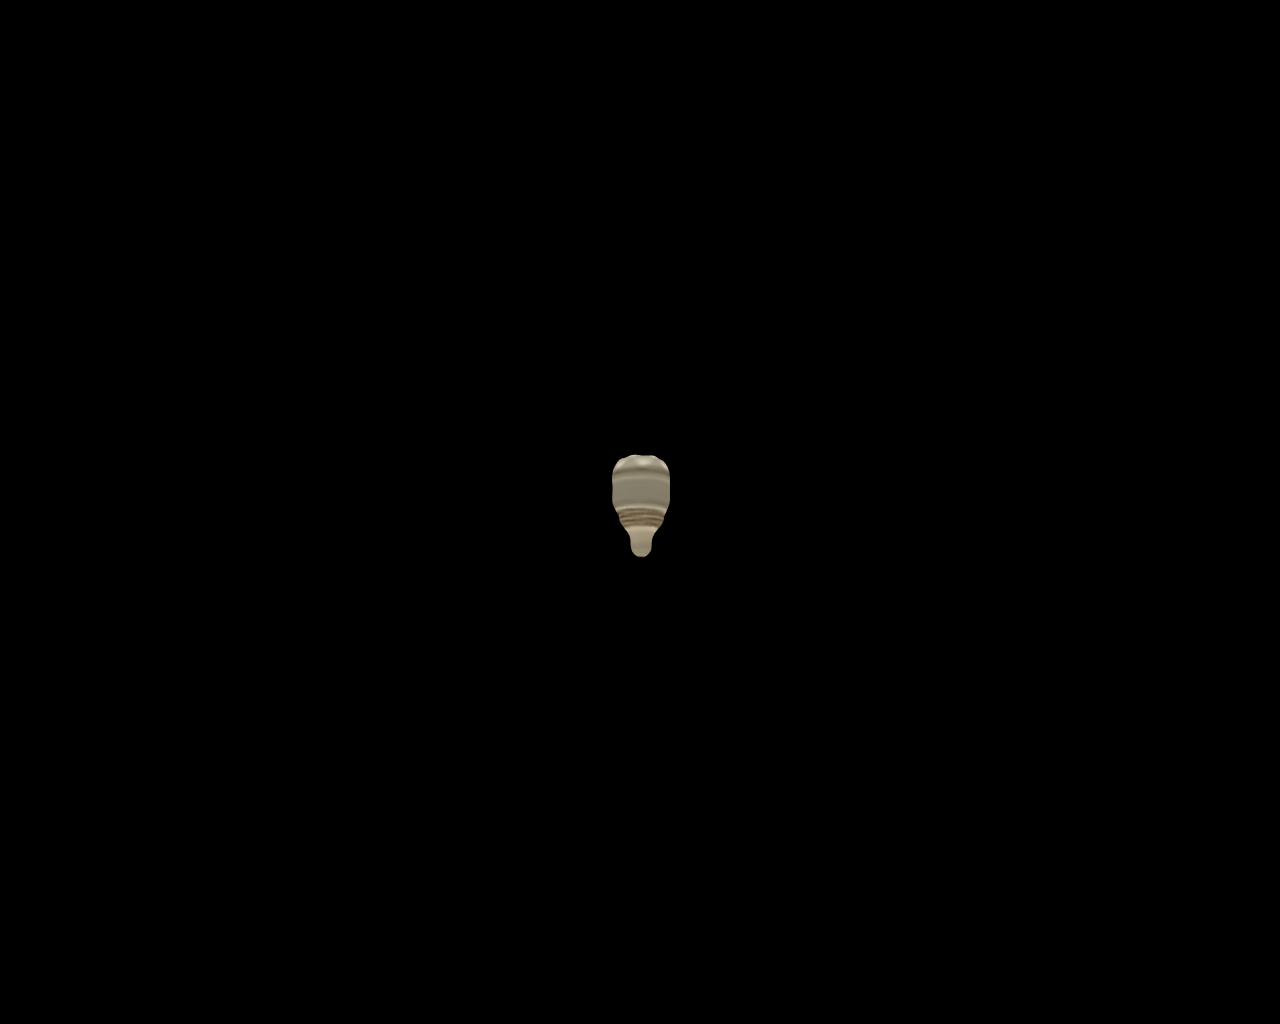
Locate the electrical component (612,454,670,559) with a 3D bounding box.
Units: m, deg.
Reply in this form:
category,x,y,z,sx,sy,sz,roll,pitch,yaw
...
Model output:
category,x,y,z,sx,sy,sz,roll,pitch,yaw
electrical component,0.001,-0.003,0.650,0.035,0.061,0.035,0,-11,0
